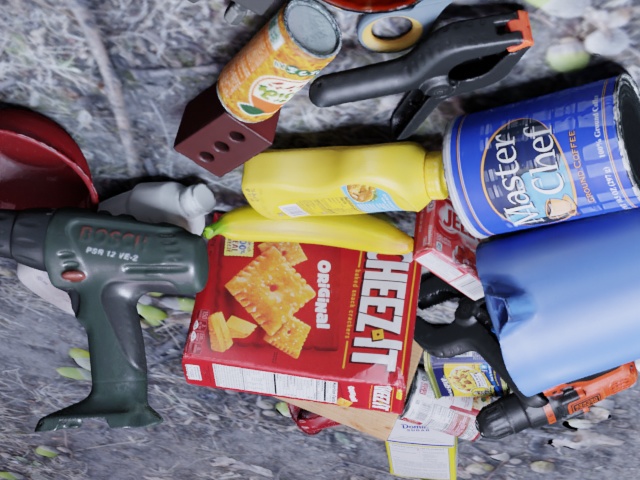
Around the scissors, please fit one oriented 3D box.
[{"bbox_3d":[0.102,-0.172,0.772,0.202,0.016,0.096,2,148,13],"label":"scissors"}]

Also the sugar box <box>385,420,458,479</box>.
[{"bbox_3d":[0.132,0.258,1.394,0.093,0.048,0.176,4,143,10],"label":"sugar box"}]

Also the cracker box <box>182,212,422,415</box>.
[{"bbox_3d":[-0.014,0.068,1.036,0.214,0.164,0.072,7,150,5],"label":"cracker box"}]

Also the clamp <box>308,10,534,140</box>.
[{"bbox_3d":[0.078,-0.127,0.809,0.120,0.039,0.172,2,156,-43],"label":"clamp"}]

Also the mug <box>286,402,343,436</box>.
[{"bbox_3d":[0.012,0.184,1.257,0.082,0.117,0.093,-17,104,28],"label":"mug"}]

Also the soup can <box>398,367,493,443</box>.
[{"bbox_3d":[0.146,0.195,1.272,0.102,0.068,0.069,18,146,-11],"label":"soup can"}]

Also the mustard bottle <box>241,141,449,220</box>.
[{"bbox_3d":[0.035,-0.052,0.923,0.192,0.058,0.096,-2,163,23],"label":"mustard bottle"}]

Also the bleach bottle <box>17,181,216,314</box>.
[{"bbox_3d":[-0.196,0.002,1.082,0.251,0.068,0.102,-22,136,37],"label":"bleach bottle"}]

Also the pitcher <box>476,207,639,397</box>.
[{"bbox_3d":[0.259,0.030,0.856,0.243,0.149,0.145,-19,122,19],"label":"pitcher"}]

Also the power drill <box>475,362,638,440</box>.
[{"bbox_3d":[0.234,0.130,1.110,0.184,0.057,0.187,-25,141,2],"label":"power drill"}]

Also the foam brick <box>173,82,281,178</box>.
[{"bbox_3d":[-0.078,-0.098,0.904,0.053,0.051,0.078,31,142,-28],"label":"foam brick"}]

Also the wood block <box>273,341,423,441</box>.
[{"bbox_3d":[-0.003,0.127,1.155,0.206,0.090,0.090,21,148,5],"label":"wood block"}]

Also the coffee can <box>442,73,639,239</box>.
[{"bbox_3d":[0.181,-0.064,0.836,0.141,0.102,0.102,-12,141,30],"label":"coffee can"}]

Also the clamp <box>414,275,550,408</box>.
[{"bbox_3d":[0.159,0.064,1.044,0.210,0.164,0.036,11,163,46],"label":"clamp"}]

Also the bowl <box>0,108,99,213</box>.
[{"bbox_3d":[-0.279,-0.073,0.996,0.162,0.055,0.162,7,147,5],"label":"bowl"}]

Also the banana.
[{"bbox_3d":[-0.012,-0.009,1.011,0.197,0.069,0.037,2,121,-6],"label":"banana"}]

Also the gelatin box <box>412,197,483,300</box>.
[{"bbox_3d":[0.126,0.002,0.979,0.089,0.073,0.030,33,139,-29],"label":"gelatin box"}]

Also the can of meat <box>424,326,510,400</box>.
[{"bbox_3d":[0.165,0.136,1.188,0.084,0.057,0.102,-2,145,16],"label":"can of meat"}]
